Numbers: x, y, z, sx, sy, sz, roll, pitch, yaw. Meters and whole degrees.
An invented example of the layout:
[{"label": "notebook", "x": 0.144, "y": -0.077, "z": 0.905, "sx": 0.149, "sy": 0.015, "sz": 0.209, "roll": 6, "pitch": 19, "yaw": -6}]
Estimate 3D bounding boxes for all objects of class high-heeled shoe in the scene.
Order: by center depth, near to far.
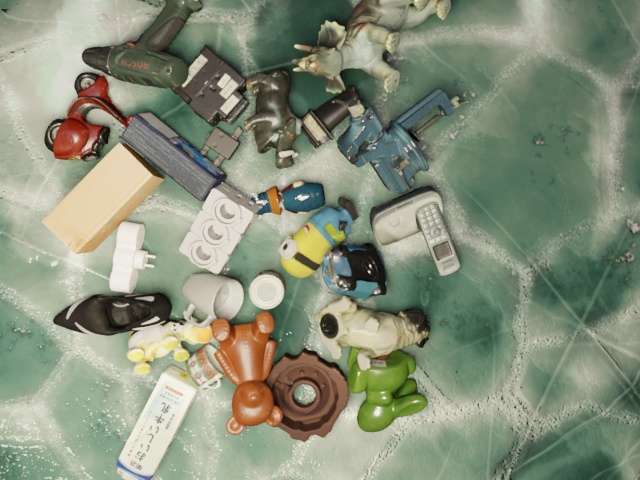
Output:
[{"label": "high-heeled shoe", "x": -0.400, "y": 0.144, "z": 1.013, "sx": 0.249, "sy": 0.145, "sz": 0.086, "roll": -11, "pitch": 91, "yaw": -3}]

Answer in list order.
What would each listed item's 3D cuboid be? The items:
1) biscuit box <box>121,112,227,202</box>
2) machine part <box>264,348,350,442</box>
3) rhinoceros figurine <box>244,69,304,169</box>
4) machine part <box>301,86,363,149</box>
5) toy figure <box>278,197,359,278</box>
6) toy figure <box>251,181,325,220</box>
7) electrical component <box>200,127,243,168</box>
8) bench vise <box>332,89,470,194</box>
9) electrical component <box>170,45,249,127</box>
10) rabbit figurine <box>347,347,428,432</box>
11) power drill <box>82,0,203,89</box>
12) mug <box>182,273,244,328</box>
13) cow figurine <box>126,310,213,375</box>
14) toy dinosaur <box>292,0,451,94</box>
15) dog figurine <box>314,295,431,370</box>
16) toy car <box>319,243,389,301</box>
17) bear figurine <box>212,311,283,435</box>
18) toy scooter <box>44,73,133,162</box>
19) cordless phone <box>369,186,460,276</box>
[{"label": "biscuit box", "x": -0.281, "y": -0.161, "z": 1.045, "sx": 0.202, "sy": 0.059, "sz": 0.063, "roll": 40, "pitch": 111, "yaw": -2}, {"label": "machine part", "x": -0.032, "y": 0.306, "z": 1.074, "sx": 0.179, "sy": 0.056, "sz": 0.179, "roll": 0, "pitch": 91, "yaw": -1}, {"label": "rhinoceros figurine", "x": -0.087, "y": -0.233, "z": 1.045, "sx": 0.112, "sy": 0.073, "sz": 0.190, "roll": -5, "pitch": 89, "yaw": 5}, {"label": "machine part", "x": 0.023, "y": -0.250, "z": 1.073, "sx": 0.139, "sy": 0.039, "sz": 0.084, "roll": -41, "pitch": 84, "yaw": 1}, {"label": "toy figure", "x": -0.001, "y": -0.002, "z": 1.056, "sx": 0.180, "sy": 0.082, "sz": 0.089, "roll": -39, "pitch": 90, "yaw": -3}, {"label": "toy figure", "x": -0.068, "y": -0.078, "z": 1.064, "sx": 0.155, "sy": 0.058, "sz": 0.064, "roll": -7, "pitch": 85, "yaw": 3}, {"label": "electrical component", "x": -0.197, "y": -0.193, "z": 1.073, "sx": 0.063, "sy": 0.021, "sz": 0.094, "roll": 35, "pitch": 90, "yaw": -2}, {"label": "bench vise", "x": 0.157, "y": -0.210, "z": 1.018, "sx": 0.240, "sy": 0.129, "sz": 0.223, "roll": -37, "pitch": 114, "yaw": 4}, {"label": "electrical component", "x": -0.207, "y": -0.291, "z": 1.054, "sx": 0.134, "sy": 0.058, "sz": 0.115, "roll": 43, "pitch": 92, "yaw": -2}, {"label": "rabbit figurine", "x": 0.124, "y": 0.299, "z": 1.067, "sx": 0.159, "sy": 0.121, "sz": 0.170, "roll": 1, "pitch": 109, "yaw": -9}, {"label": "power drill", "x": -0.331, "y": -0.394, "z": 1.024, "sx": 0.232, "sy": 0.086, "sz": 0.207, "roll": 26, "pitch": 80, "yaw": 21}, {"label": "mug", "x": -0.217, "y": 0.114, "z": 1.034, "sx": 0.107, "sy": 0.080, "sz": 0.109, "roll": 16, "pitch": 68, "yaw": 37}, {"label": "cow figurine", "x": -0.291, "y": 0.188, "z": 1.052, "sx": 0.167, "sy": 0.098, "sz": 0.068, "roll": -20, "pitch": 126, "yaw": -7}, {"label": "toy dinosaur", "x": 0.113, "y": -0.418, "z": 1.030, "sx": 0.192, "sy": 0.131, "sz": 0.405, "roll": 29, "pitch": 72, "yaw": 31}, {"label": "dog figurine", "x": 0.105, "y": 0.166, "z": 1.055, "sx": 0.173, "sy": 0.190, "sz": 0.121, "roll": 34, "pitch": 113, "yaw": 35}, {"label": "toy car", "x": 0.054, "y": 0.069, "z": 1.041, "sx": 0.103, "sy": 0.161, "sz": 0.109, "roll": -30, "pitch": 68, "yaw": 39}, {"label": "bear figurine", "x": -0.133, "y": 0.249, "z": 0.996, "sx": 0.120, "sy": 0.131, "sz": 0.196, "roll": -5, "pitch": 63, "yaw": -10}, {"label": "toy scooter", "x": -0.436, "y": -0.223, "z": 1.040, "sx": 0.135, "sy": 0.075, "sz": 0.184, "roll": 26, "pitch": 86, "yaw": -2}, {"label": "cordless phone", "x": 0.188, "y": -0.002, "z": 1.063, "sx": 0.147, "sy": 0.089, "sz": 0.184, "roll": -24, "pitch": 96, "yaw": -1}]
